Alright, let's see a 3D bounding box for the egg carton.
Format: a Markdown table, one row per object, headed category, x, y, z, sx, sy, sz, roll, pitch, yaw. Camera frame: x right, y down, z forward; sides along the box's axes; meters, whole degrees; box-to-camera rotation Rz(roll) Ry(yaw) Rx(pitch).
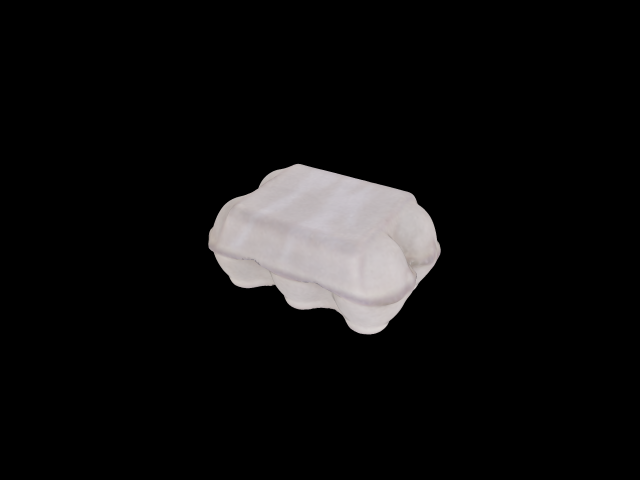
| category | x | y | z | sx | sy | sz | roll | pitch | yaw |
| --- | --- | --- | --- | --- | --- | --- | --- | --- | --- |
| egg carton | 0.004 | 0.001 | 0.400 | 0.150 | 0.069 | 0.107 | 17 | 36 | 25 |
